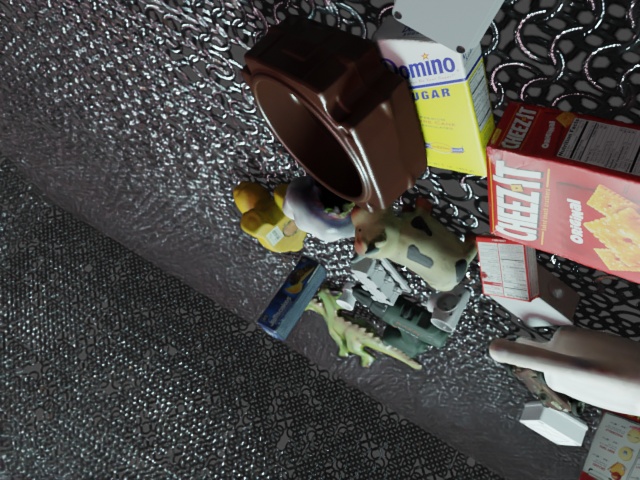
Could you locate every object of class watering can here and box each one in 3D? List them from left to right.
[{"bbox_3d":[0.376,0.178,0.715,0.225,0.104,0.346,11,178,36],"label":"watering can"}]

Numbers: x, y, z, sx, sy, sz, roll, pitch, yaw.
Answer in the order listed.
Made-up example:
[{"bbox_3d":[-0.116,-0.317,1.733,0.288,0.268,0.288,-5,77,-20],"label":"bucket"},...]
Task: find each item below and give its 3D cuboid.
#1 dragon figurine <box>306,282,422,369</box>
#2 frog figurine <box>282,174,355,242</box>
[{"bbox_3d":[0.073,0.214,1.384,0.411,0.124,0.238,7,140,47],"label":"dragon figurine"},{"bbox_3d":[0.003,-0.043,0.847,0.137,0.125,0.156,16,150,-11],"label":"frog figurine"}]
